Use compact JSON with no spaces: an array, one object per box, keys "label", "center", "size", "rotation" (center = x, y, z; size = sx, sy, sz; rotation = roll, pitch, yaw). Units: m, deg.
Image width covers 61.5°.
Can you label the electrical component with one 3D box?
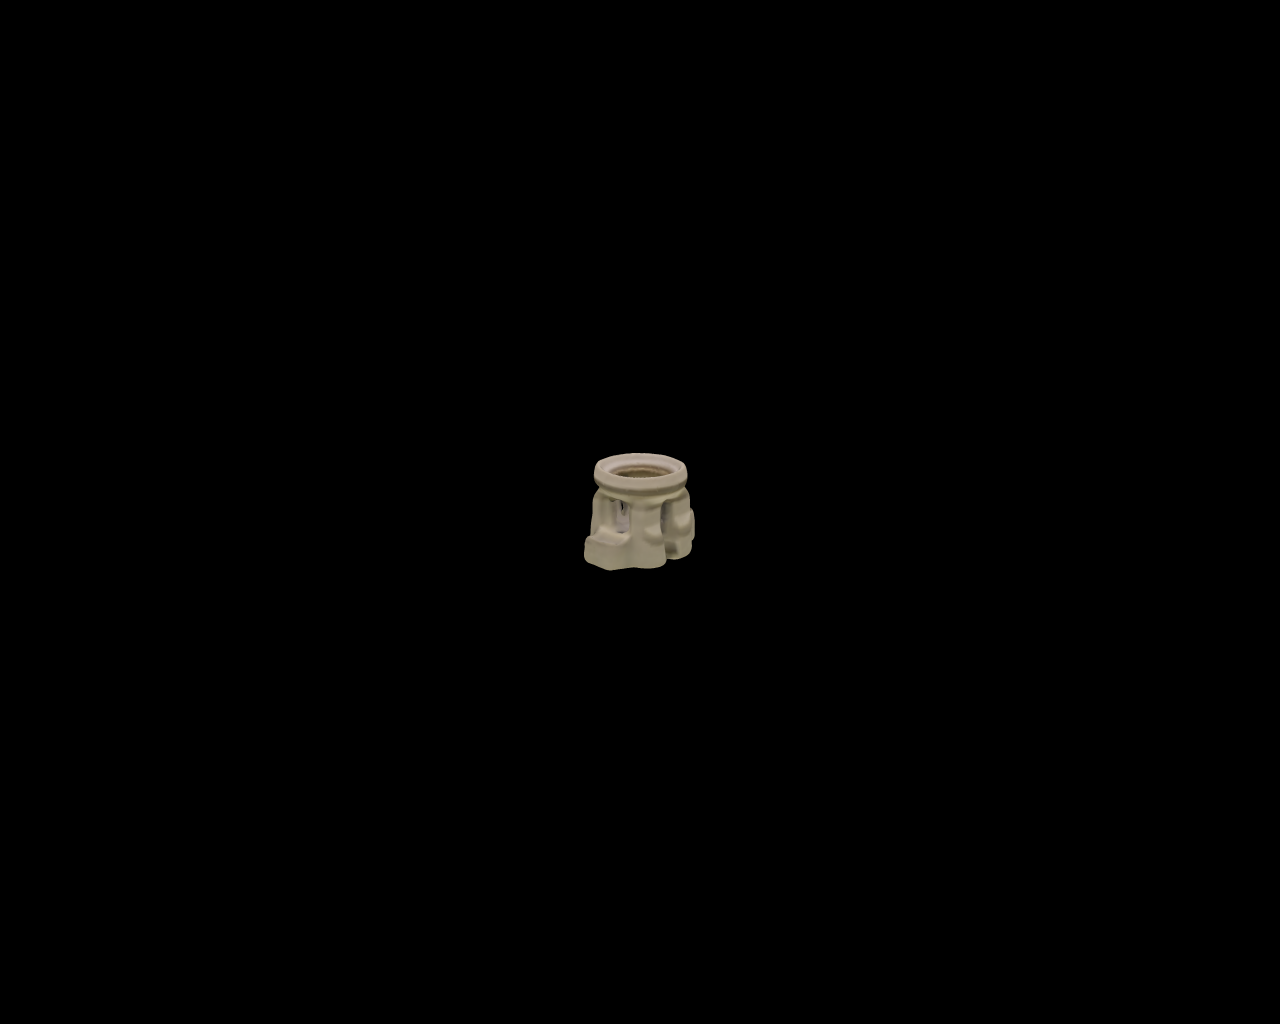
[{"label":"electrical component","center":[0.001,-0.003,0.650],"size":[0.058,0.056,0.078],"rotation":[18,26,41]}]
